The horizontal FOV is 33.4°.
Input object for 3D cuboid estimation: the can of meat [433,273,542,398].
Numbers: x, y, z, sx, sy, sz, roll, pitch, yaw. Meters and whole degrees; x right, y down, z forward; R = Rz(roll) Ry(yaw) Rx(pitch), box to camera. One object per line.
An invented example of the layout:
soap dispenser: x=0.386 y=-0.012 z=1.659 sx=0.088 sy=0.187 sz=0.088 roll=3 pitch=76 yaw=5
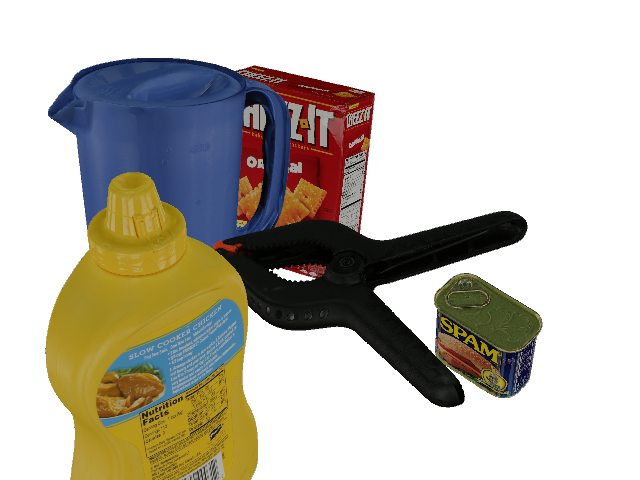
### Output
can of meat: x=0.157 y=0.094 z=1.024 sx=0.102 sy=0.084 sz=0.057 roll=33 pitch=57 yaw=29

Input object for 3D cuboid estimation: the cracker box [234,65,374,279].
cracker box: x=-0.035 y=-0.075 z=1.214 sx=0.164 sy=0.214 sz=0.072 roll=17 pitch=25 yaw=26

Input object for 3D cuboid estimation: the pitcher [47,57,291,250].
pitcher: x=-0.116 y=-0.019 z=0.857 sx=0.149 sy=0.243 sz=0.144 roll=11 pitch=27 yaw=18

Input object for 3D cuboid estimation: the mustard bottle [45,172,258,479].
mustard bottle: x=-0.076 y=0.054 z=0.486 sx=0.096 sy=0.192 sz=0.058 roll=-27 pitch=44 yaw=-32

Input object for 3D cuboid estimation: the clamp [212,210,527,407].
clamp: x=0.029 y=0.021 z=0.718 sx=0.210 sy=0.036 sz=0.164 roll=14 pitch=47 yaw=27
